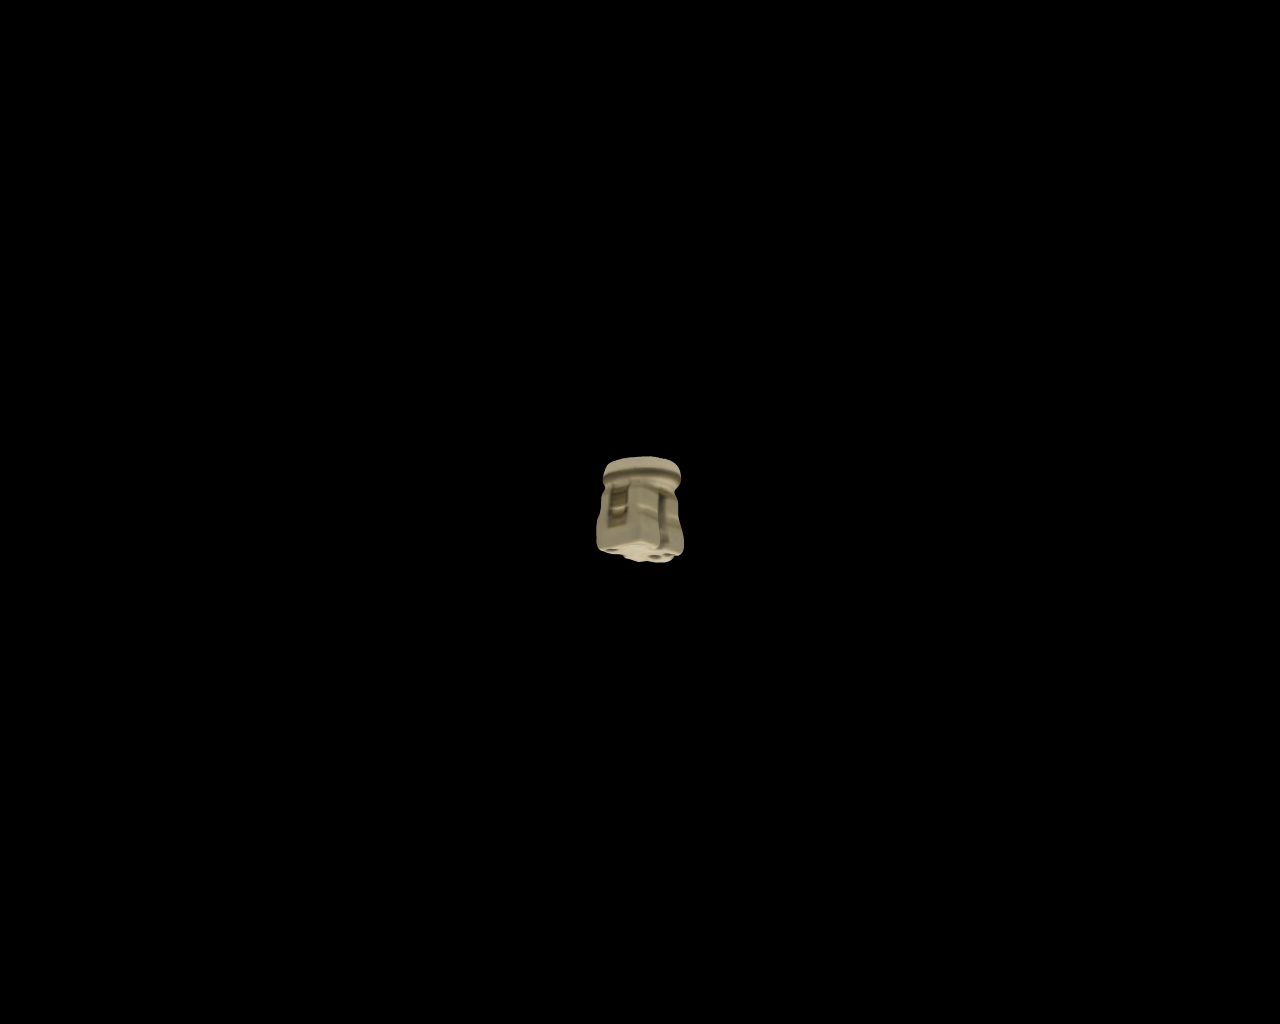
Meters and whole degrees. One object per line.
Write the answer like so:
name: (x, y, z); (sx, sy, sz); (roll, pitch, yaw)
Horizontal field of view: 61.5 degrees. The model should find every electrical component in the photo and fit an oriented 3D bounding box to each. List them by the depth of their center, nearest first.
electrical component: (0.001, -0.003, 0.650); (0.048, 0.055, 0.066); (-11, -19, 34)
